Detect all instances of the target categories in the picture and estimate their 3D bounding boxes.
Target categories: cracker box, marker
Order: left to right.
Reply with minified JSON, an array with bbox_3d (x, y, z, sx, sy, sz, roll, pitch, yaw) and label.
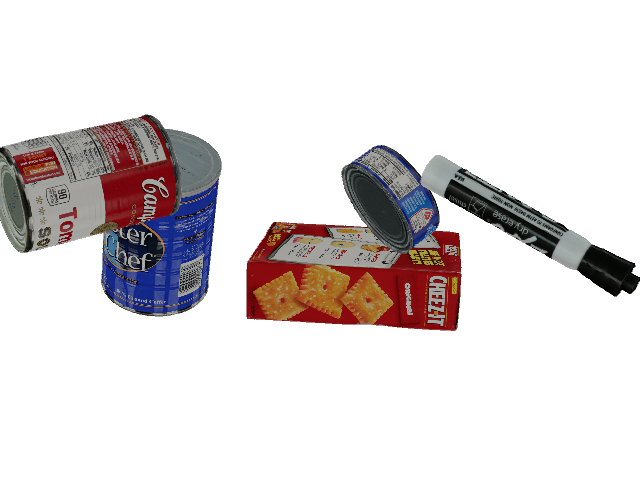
[{"bbox_3d":[0.039,0.037,1.132,0.214,0.072,0.164,4,15,6],"label":"cracker box"},{"bbox_3d":[0.106,-0.007,0.541,0.121,0.020,0.020,32,12,20],"label":"marker"}]

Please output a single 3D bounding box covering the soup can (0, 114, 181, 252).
[{"bbox_3d":[-0.148,-0.037,0.673,0.102,0.068,0.069,-17,8,-29],"label":"soup can"}]

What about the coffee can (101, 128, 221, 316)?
[{"bbox_3d":[-0.147,-0.016,0.975,0.102,0.140,0.103,6,37,-5],"label":"coffee can"}]

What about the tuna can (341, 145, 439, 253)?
[{"bbox_3d":[0.057,-0.034,0.859,0.033,0.086,0.086,-36,11,-16],"label":"tuna can"}]
